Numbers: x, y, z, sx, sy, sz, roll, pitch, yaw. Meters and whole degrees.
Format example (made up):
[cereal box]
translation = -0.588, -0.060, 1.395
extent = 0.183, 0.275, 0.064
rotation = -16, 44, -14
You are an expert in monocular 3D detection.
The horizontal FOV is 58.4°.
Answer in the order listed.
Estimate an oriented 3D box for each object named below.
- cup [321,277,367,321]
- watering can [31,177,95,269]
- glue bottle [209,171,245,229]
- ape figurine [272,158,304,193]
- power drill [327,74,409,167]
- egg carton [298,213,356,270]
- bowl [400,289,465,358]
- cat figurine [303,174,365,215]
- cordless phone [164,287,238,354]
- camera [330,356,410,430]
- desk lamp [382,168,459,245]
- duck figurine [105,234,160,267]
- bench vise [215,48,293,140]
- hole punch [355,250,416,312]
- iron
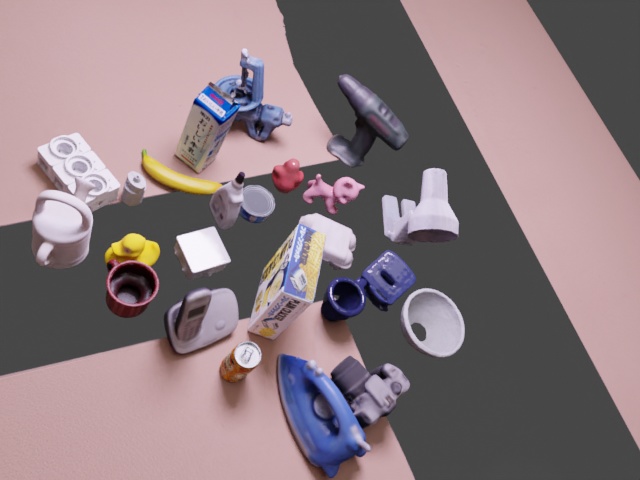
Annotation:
[cup]
translation = 0.050, 0.133, 1.268
extent = 0.091, 0.094, 0.118
rotation = 48, 53, 5
[watering can]
translation = -0.465, -0.038, 1.037
extent = 0.101, 0.193, 0.173
rotation = 5, 61, -25
[glue bottle]
translation = -0.190, -0.094, 1.225
extent = 0.037, 0.173, 0.078
rotation = -14, 70, -32
[ape figurine]
translation = -0.073, -0.161, 1.376
extent = 0.078, 0.092, 0.076
rotation = 29, 53, -9
[power drill]
translation = 0.103, -0.289, 1.468
extent = 0.230, 0.208, 0.076
rotation = 35, 53, -5
[egg carton]
translation = 0.012, 0.005, 1.338
extent = 0.150, 0.069, 0.107
rotation = 23, 54, -14
[bowl]
translation = 0.251, 0.203, 1.344
extent = 0.168, 0.074, 0.167
rotation = 13, 58, -21
[cat figurine]
translation = 0.038, -0.124, 1.396
extent = 0.128, 0.117, 0.067
rotation = 23, 55, -14
[cordless phone]
translation = -0.210, 0.132, 1.077
extent = 0.148, 0.184, 0.094
rotation = -23, 74, -35
[camera]
translation = 0.100, 0.299, 1.194
extent = 0.137, 0.100, 0.143
rotation = 49, 53, 6
[desk lamp]
translation = 0.246, -0.066, 1.410
extent = 0.118, 0.213, 0.203
rotation = 10, 58, -22
[duck figurine]
translation = -0.364, 0.018, 1.125
extent = 0.105, 0.086, 0.077
rotation = -10, 68, -31
[bench vise]
translation = -0.154, -0.353, 1.364
extent = 0.208, 0.219, 0.121
rotation = 9, 59, -23
[hole punch]
translation = 0.156, 0.096, 1.347
extent = 0.108, 0.091, 0.101
rotation = 47, 52, 4
[iron]
translation = 0.006, 0.316, 1.110
extent = 0.119, 0.141, 0.258
rotation = -23, 75, -35
